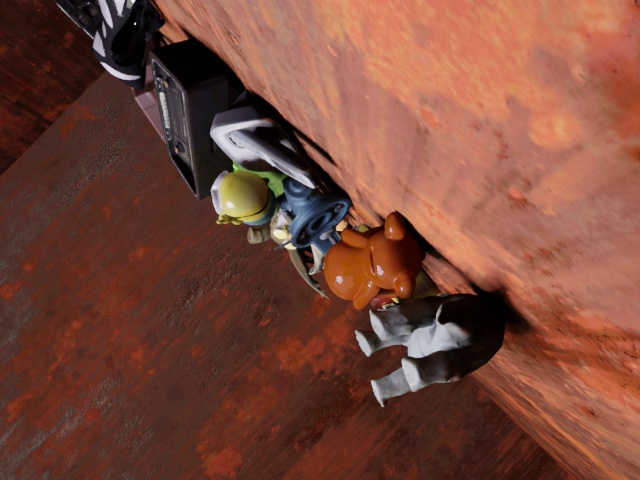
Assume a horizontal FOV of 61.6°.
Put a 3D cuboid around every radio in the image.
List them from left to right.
[{"bbox_3d":[-0.199,-0.186,0.847,0.131,0.073,0.229,50,151,28],"label":"radio"}]

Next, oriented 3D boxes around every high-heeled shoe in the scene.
[{"bbox_3d":[-0.255,-0.285,0.747,0.145,0.086,0.248,32,159,21],"label":"high-heeled shoe"}]

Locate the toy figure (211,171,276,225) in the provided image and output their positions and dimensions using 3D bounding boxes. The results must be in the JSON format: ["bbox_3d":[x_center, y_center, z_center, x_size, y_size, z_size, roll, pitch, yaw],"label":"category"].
[{"bbox_3d":[-0.113,-0.067,0.866,0.180,0.089,0.082,31,-137,-76],"label":"toy figure"}]

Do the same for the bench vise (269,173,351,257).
[{"bbox_3d":[0.007,-0.009,0.910,0.241,0.129,0.223,51,161,19],"label":"bench vise"}]

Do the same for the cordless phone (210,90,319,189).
[{"bbox_3d":[-0.057,-0.120,0.778,0.184,0.089,0.146,38,176,26],"label":"cordless phone"}]

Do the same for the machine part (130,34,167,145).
[{"bbox_3d":[-0.323,-0.312,1.105,0.200,0.087,0.202,66,180,-52],"label":"machine part"}]

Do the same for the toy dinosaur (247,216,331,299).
[{"bbox_3d":[-0.080,-0.037,1.374,0.198,0.105,0.472,11,-138,-24],"label":"toy dinosaur"}]

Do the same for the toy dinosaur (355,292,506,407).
[{"bbox_3d":[0.160,0.119,0.677,0.404,0.192,0.131,124,123,-73],"label":"toy dinosaur"}]

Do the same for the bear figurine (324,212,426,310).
[{"bbox_3d":[0.091,0.026,0.741,0.196,0.132,0.120,-24,77,57],"label":"bear figurine"}]

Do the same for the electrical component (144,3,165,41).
[{"bbox_3d":[-0.311,-0.381,0.862,0.119,0.048,0.074,41,177,23],"label":"electrical component"}]

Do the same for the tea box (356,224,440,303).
[{"bbox_3d":[0.120,0.052,0.953,0.098,0.068,0.170,44,177,-43],"label":"tea box"}]

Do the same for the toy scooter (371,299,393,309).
[{"bbox_3d":[0.159,0.116,1.284,0.135,0.075,0.184,-15,-104,-61],"label":"toy scooter"}]

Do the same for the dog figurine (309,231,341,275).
[{"bbox_3d":[0.019,-0.036,1.217,0.172,0.121,0.190,-14,-95,-65],"label":"dog figurine"}]

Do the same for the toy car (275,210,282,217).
[{"bbox_3d":[-0.073,-0.097,1.272,0.161,0.103,0.109,43,178,-14],"label":"toy car"}]

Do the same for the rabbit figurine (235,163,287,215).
[{"bbox_3d":[-0.078,-0.126,1.061,0.170,0.121,0.158,17,153,42],"label":"rabbit figurine"}]

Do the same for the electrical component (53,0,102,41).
[{"bbox_3d":[-0.349,-0.345,0.863,0.134,0.058,0.115,43,179,-4],"label":"electrical component"}]

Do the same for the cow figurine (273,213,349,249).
[{"bbox_3d":[-0.011,-0.045,1.090,0.167,0.098,0.068,-12,140,33],"label":"cow figurine"}]
